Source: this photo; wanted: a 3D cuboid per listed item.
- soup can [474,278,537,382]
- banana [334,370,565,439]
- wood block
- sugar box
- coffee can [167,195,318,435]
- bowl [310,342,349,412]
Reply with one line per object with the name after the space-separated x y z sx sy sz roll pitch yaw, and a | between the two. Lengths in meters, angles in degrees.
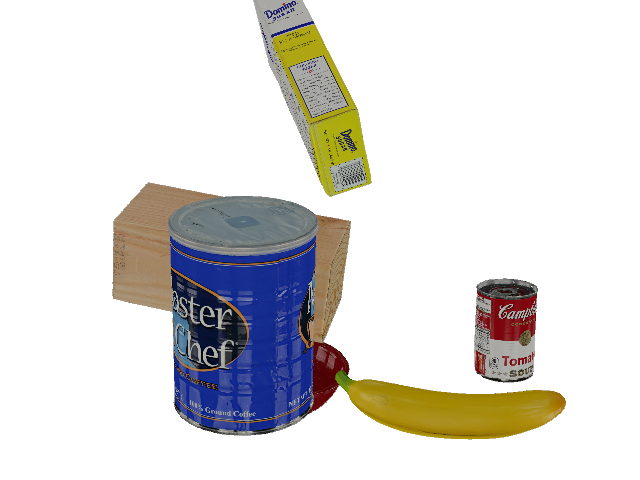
0.209 0.101 1.208 0.068 0.102 0.068 0 15 0 | soup can
0.110 0.136 0.885 0.198 0.037 0.069 8 33 0 | banana
-0.084 0.019 1.015 0.206 0.090 0.090 11 29 9 | wood block
-0.008 -0.131 0.907 0.048 0.176 0.093 -17 -38 -3 | sugar box
-0.054 0.050 0.752 0.103 0.140 0.103 1 21 -1 | coffee can
-0.046 0.176 1.339 0.162 0.055 0.162 3 22 -2 | bowl
